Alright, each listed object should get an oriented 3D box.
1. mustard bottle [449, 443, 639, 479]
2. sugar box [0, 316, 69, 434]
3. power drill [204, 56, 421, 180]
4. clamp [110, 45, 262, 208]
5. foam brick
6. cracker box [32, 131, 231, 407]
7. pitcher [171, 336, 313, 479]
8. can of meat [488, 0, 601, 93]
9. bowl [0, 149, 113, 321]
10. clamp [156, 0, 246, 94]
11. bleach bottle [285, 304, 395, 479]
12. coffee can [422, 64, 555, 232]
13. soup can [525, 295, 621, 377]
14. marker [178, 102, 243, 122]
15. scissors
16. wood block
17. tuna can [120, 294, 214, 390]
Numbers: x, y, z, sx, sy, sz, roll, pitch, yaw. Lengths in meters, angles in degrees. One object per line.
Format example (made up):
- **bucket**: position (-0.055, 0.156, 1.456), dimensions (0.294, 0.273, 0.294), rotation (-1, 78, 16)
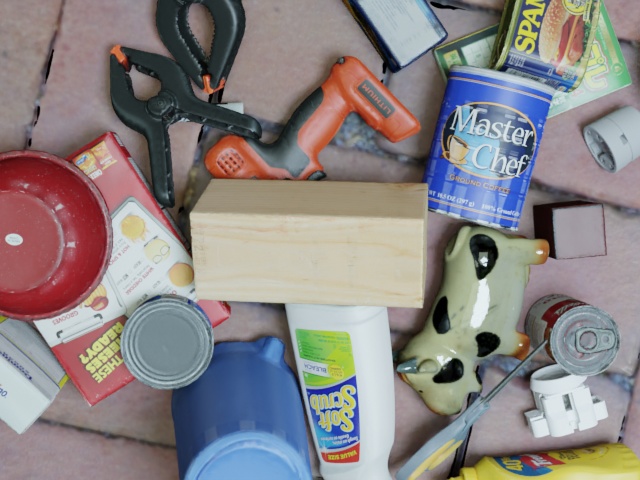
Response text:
- **mustard bottle**: position (0.217, 0.241, 1.066), dimensions (0.191, 0.096, 0.058), rotation (-5, 94, -3)
- **sugar box**: position (-0.284, 0.118, 0.989), dimensions (0.093, 0.176, 0.048), rotation (43, 90, -5)
- **power drill**: position (0.008, -0.073, 1.052), dimensions (0.187, 0.057, 0.184), rotation (-43, 95, 0)
- **clamp**: position (-0.152, -0.114, 1.024), dimensions (0.171, 0.039, 0.120), rotation (40, 76, 18)
- **foam brick**: position (0.247, -0.011, 1.060), dimensions (0.053, 0.078, 0.051), rotation (-6, 95, -1)
- **cracker box**: position (-0.211, 0.026, 1.041), dimensions (0.164, 0.072, 0.213), rotation (-33, 96, 1)
- **pitcher**: position (-0.076, 0.196, 0.974), dimensions (0.145, 0.243, 0.149), rotation (-15, 101, -3)
- **can of meat**: position (0.219, -0.201, 1.036), dimensions (0.084, 0.057, 0.102), rotation (16, 81, -3)
- **bowl**: position (-0.273, -0.001, 0.971), dimensions (0.162, 0.055, 0.162), rotation (0, 96, -1)
- **clamp**: position (-0.113, -0.247, 1.018), dimensions (0.165, 0.036, 0.210), rotation (-9, 107, 27)
- **bleach bottle**: position (0.034, 0.167, 1.042), dimensions (0.103, 0.067, 0.251), rotation (3, 112, 36)
- **coffee can**: position (0.158, -0.088, 1.024), dimensions (0.102, 0.103, 0.140), rotation (13, 96, -4)
- **soup can**: position (0.247, 0.092, 1.054), dimensions (0.068, 0.102, 0.068), rotation (0, 94, -3)
- **marker**: position (-0.137, -0.126, 1.060), dimensions (0.121, 0.020, 0.020), rotation (-1, 94, -3)
- **scissors**: position (0.155, 0.172, 1.057), dimensions (0.202, 0.096, 0.016), rotation (-43, 70, 4)
- **wood block**: position (-0.006, 0.002, 0.979), dimensions (0.206, 0.090, 0.090), rotation (2, 114, 8)
- **tuna can**: position (-0.142, 0.094, 0.998), dimensions (0.086, 0.034, 0.086), rotation (0, 96, -4)
